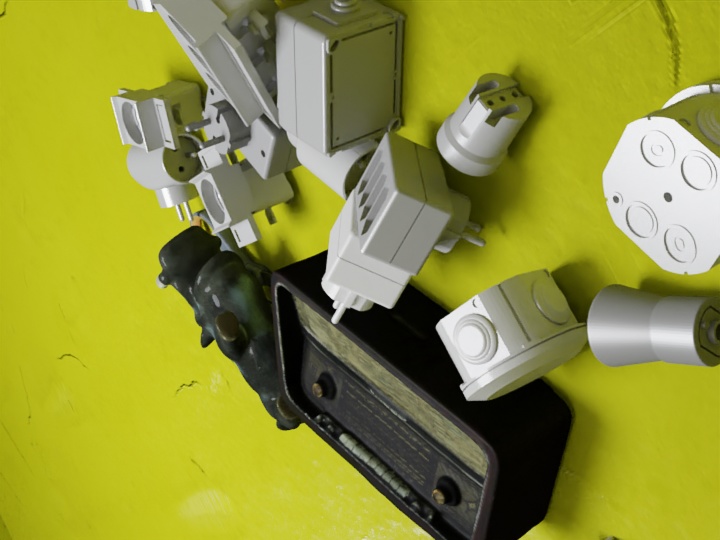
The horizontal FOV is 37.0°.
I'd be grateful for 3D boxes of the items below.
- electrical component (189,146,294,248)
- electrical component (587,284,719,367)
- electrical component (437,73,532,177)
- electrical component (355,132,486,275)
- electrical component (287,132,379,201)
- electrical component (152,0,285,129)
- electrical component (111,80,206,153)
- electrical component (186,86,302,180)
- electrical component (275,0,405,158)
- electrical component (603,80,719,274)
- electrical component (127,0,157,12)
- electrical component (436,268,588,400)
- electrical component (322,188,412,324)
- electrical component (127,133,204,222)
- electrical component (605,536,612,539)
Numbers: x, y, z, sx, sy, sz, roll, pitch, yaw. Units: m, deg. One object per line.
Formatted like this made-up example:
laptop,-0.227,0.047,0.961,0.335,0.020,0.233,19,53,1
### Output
electrical component,-0.089,-0.062,0.827,0.042,0.064,0.081,-14,101,63
electrical component,0.155,0.030,0.548,0.065,0.044,0.044,1,113,51
electrical component,0.070,-0.081,0.599,0.040,0.040,0.046,54,142,18
electrical component,0.042,-0.034,0.648,0.047,0.076,0.083,-60,17,26
electrical component,-0.020,-0.083,0.728,0.081,0.043,0.043,41,142,34
electrical component,-0.079,-0.152,0.703,0.078,0.063,0.121,46,176,17
electrical component,-0.165,-0.130,0.894,0.081,0.064,0.042,22,131,49
electrical component,-0.089,-0.108,0.784,0.083,0.076,0.047,50,147,22
electrical component,-0.015,-0.130,0.669,0.061,0.062,0.096,36,139,38
electrical component,0.155,-0.041,0.486,0.080,0.051,0.080,36,139,39
electrical component,-0.138,-0.223,0.773,0.080,0.080,0.051,31,141,43
electrical component,0.088,0.038,0.619,0.051,0.080,0.080,63,150,14
electrical component,0.000,0.000,0.690,0.076,0.047,0.065,-61,13,26
electrical component,-0.165,-0.080,0.950,0.077,0.043,0.079,5,116,55
electrical component,0.152,0.200,0.650,0.081,0.064,0.042,4,116,55
